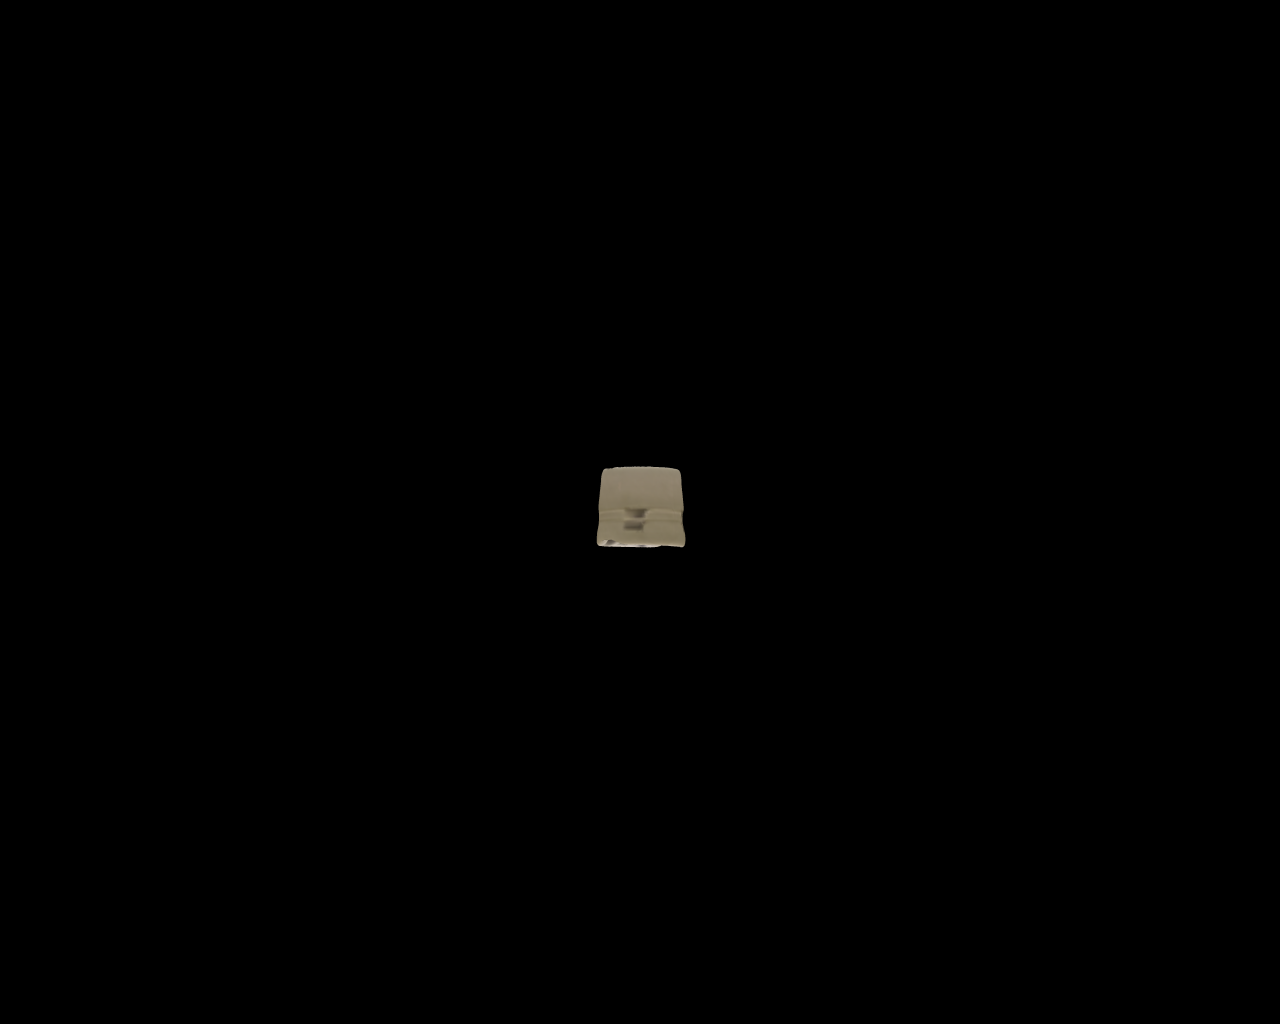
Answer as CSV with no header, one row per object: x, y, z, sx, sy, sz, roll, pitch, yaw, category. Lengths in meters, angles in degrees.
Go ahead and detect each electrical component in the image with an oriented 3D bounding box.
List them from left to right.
0.001,-0.003,0.650,0.055,0.047,0.055,0,-3,0,electrical component
